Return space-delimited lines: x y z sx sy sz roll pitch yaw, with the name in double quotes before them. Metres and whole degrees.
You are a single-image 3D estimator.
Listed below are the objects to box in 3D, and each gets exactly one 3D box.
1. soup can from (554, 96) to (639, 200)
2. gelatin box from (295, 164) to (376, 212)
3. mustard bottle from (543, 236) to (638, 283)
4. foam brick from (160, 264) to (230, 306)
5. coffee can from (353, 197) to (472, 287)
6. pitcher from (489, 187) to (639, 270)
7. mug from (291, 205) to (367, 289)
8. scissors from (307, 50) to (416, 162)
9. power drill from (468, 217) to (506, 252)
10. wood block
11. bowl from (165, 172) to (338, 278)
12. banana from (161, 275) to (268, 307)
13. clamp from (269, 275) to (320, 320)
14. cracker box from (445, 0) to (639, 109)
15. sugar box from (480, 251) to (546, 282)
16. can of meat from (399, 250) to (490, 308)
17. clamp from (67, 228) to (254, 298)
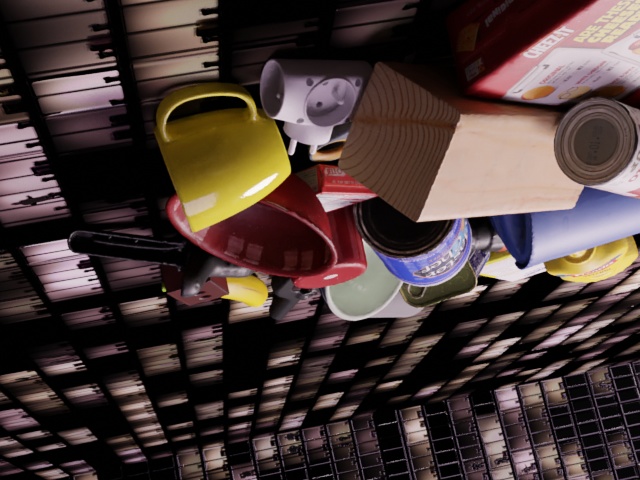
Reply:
"soup can" 0.232 -0.069 0.818 0.069 0.068 0.102 -25 161 36
"gelatin box" 0.001 -0.049 1.018 0.073 0.030 0.089 1 169 -39
"mustard bottle" 0.306 0.013 1.226 0.096 0.058 0.191 -18 168 20
"foam brick" -0.139 0.036 1.182 0.053 0.051 0.078 -15 164 9
"coffee can" 0.098 -0.015 1.091 0.103 0.103 0.140 -15 163 10
"pitcher" 0.288 -0.070 1.036 0.242 0.145 0.149 -14 176 -7
"mug" -0.007 0.001 1.108 0.117 0.081 0.093 -1 161 -34
"scissors" 0.032 -0.105 0.900 0.096 0.016 0.202 -12 163 0
"power drill" 0.248 -0.036 1.219 0.184 0.057 0.188 -9 167 -25
"wood block" 0.126 -0.078 0.834 0.205 0.091 0.090 -5 124 -45
"bowl" -0.055 -0.026 0.963 0.162 0.055 0.162 15 156 7
"banana" -0.109 0.058 1.313 0.070 0.037 0.197 0 170 31
"clamp" -0.010 0.054 1.365 0.120 0.039 0.171 -23 163 -9
"cracker box" 0.222 -0.160 0.757 0.213 0.072 0.164 0 159 -35
"sugar box" 0.259 0.017 1.424 0.093 0.048 0.176 -21 165 27
"can of meat" 0.154 0.032 1.322 0.102 0.057 0.083 -22 -167 31
"clamp" -0.122 0.020 1.065 0.165 0.036 0.209 22 -165 39
